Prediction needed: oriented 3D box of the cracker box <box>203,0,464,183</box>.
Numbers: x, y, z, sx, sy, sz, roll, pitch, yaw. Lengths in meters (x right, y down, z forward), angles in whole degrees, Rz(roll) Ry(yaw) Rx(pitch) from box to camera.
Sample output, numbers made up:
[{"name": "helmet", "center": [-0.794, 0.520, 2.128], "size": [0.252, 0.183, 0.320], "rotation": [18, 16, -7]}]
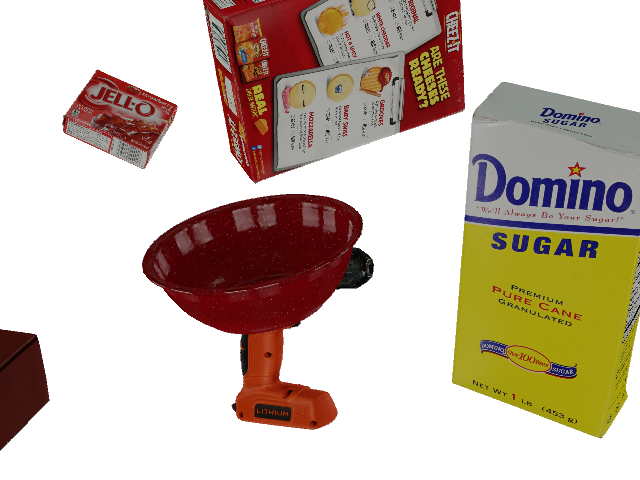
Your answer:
[{"name": "cracker box", "center": [0.015, -0.163, 0.930], "size": [0.213, 0.164, 0.072], "rotation": [-21, 40, -15]}]

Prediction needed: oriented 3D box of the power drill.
[{"name": "power drill", "center": [-0.027, 0.092, 1.079], "size": [0.185, 0.188, 0.057], "rotation": [1, 8, 31]}]

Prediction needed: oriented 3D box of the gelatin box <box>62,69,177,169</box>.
[{"name": "gelatin box", "center": [-0.194, -0.119, 1.036], "size": [0.089, 0.073, 0.030], "rotation": [25, -41, -2]}]

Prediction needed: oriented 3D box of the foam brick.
[{"name": "foam brick", "center": [-0.218, 0.098, 0.679], "size": [0.053, 0.051, 0.078], "rotation": [6, 29, 22]}]

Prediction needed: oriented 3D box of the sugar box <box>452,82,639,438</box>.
[{"name": "sugar box", "center": [0.121, 0.013, 0.555], "size": [0.093, 0.176, 0.048], "rotation": [17, 40, 26]}]

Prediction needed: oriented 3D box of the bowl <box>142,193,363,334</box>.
[{"name": "bowl", "center": [-0.044, 0.022, 0.778], "size": [0.162, 0.055, 0.162], "rotation": [-10, 24, 4]}]
